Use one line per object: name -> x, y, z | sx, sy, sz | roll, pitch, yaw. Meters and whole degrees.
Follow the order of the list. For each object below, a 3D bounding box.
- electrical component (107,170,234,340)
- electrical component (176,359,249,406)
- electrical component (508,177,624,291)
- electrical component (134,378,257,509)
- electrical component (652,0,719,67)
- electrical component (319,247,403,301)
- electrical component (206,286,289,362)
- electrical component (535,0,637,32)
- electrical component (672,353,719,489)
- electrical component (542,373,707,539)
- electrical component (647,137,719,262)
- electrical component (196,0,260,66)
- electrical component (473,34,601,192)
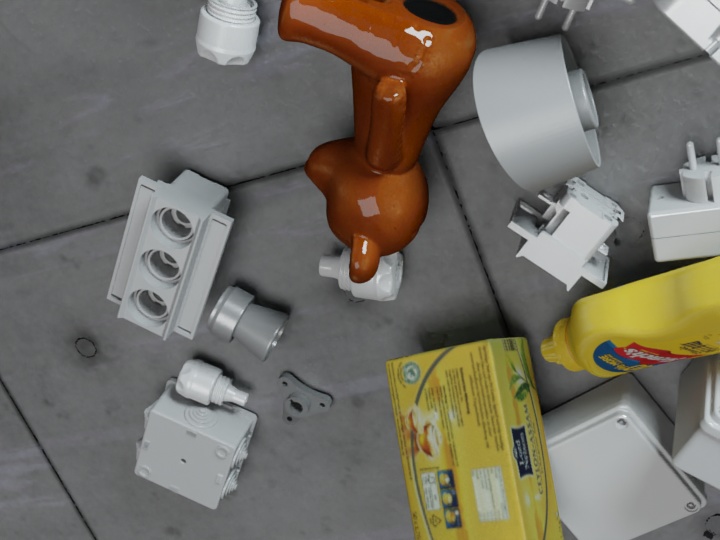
electrical component -> -0.148, -0.014, 0.861 | 0.079, 0.063, 0.121 | 26, 123, 3
electrical component -> -0.127, 0.102, 0.937 | 0.061, 0.035, 0.035 | 22, 123, 3
electrical component -> 0.150, -0.028, 0.765 | 0.081, 0.042, 0.063 | 33, 122, -3
electrical component -> -0.150, 0.158, 0.969 | 0.100, 0.048, 0.099 | 23, 123, 5
electrical component -> 0.233, -0.160, 0.654 | 0.095, 0.053, 0.059 | 40, 123, -6
electrical component -> 0.000, 0.000, 0.831 | 0.062, 0.043, 0.043 | 8, 121, 16
electrical component -> -0.092, 0.044, 0.886 | 0.055, 0.045, 0.045 | 28, 124, 2
electrical component -> 0.135, -0.188, 0.675 | 0.083, 0.047, 0.075 | 24, 124, 4
electrical component -> 0.284, 0.112, 0.761 | 0.109, 0.108, 0.056 | 27, 126, 2
electrical component -> 0.197, 0.153, 0.845 | 0.109, 0.056, 0.108 | -34, 104, 31
electrical component -> 0.235, -0.052, 0.719 | 0.083, 0.047, 0.075 | -6, 116, 22
electrical component -> -0.091, -0.179, 0.759 | 0.043, 0.043, 0.062 | 20, 122, 7
electrical component -> 0.119, -0.103, 0.700 | 0.064, 0.099, 0.099 | -15, 113, 19
